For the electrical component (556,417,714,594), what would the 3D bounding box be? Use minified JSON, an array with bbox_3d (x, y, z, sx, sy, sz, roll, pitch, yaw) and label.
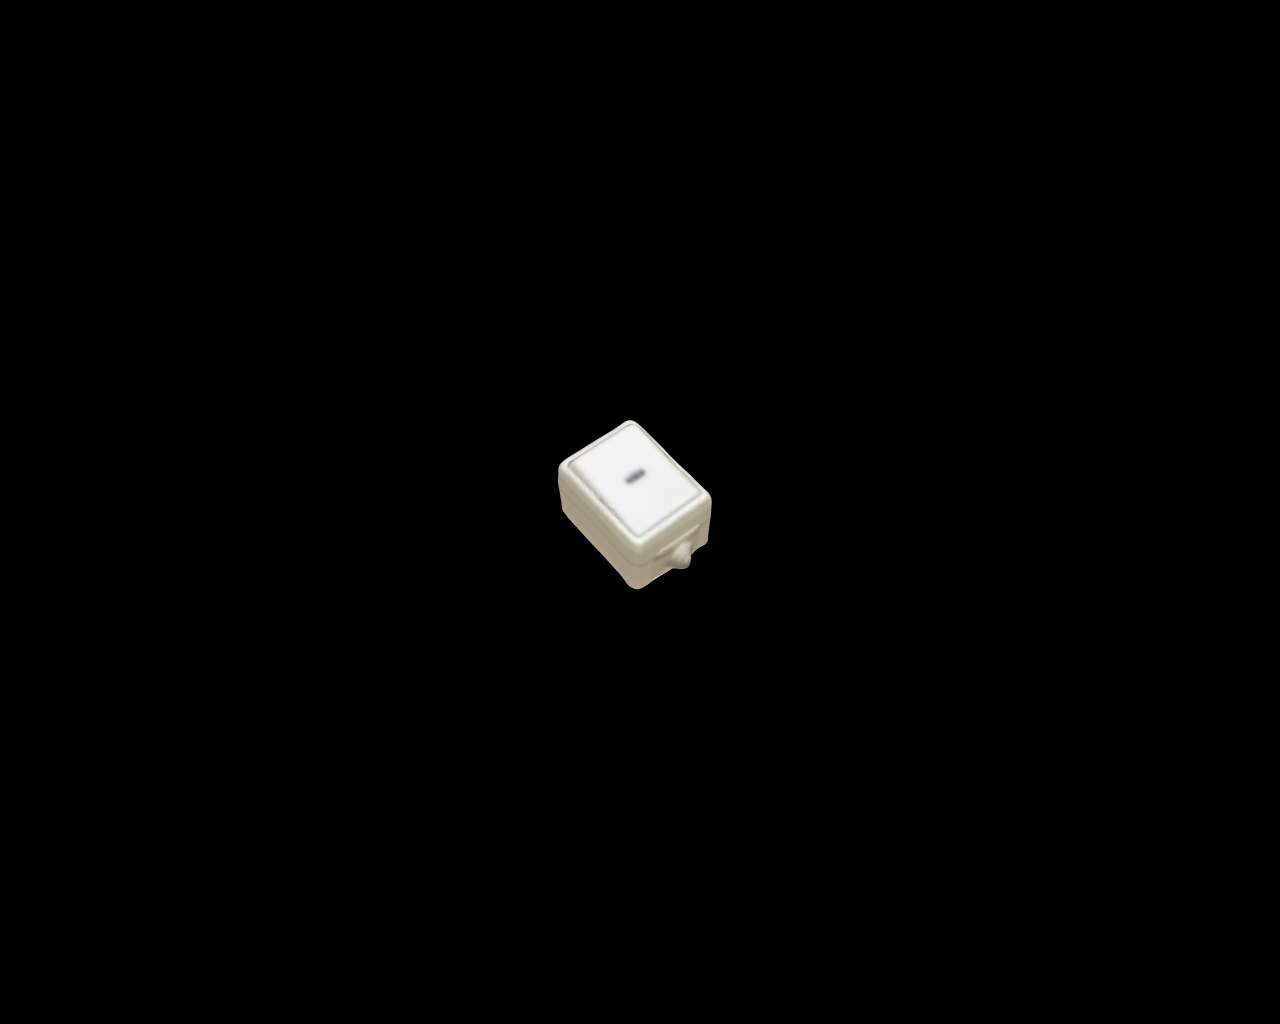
[{"bbox_3d":[0.001,-0.003,0.650,0.062,0.096,0.061,-33,-28,-20],"label":"electrical component"}]
